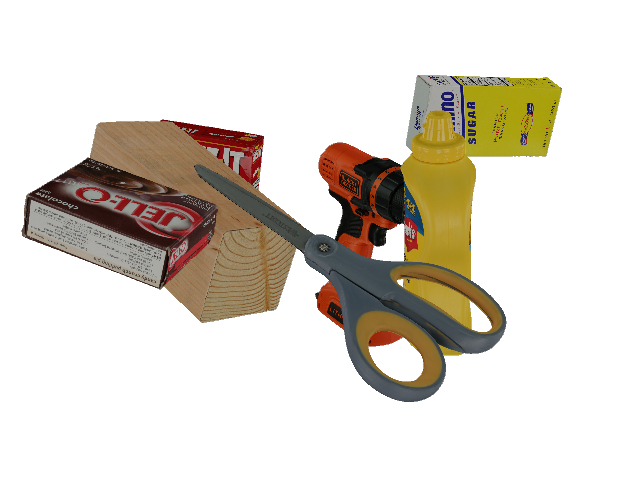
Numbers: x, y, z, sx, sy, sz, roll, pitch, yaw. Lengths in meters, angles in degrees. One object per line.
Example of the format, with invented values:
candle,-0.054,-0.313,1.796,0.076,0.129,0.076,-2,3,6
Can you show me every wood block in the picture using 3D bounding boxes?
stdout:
wood block,-0.122,-0.024,0.966,0.090,0.091,0.206,-7,34,-43

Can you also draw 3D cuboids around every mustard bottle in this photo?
mustard bottle,0.093,-0.010,0.849,0.058,0.192,0.096,-2,26,-2

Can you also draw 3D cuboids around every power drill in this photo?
power drill,0.058,0.009,1.086,0.057,0.188,0.185,-9,28,-32

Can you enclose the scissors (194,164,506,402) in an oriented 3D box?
scissors,0.000,0.023,0.582,0.202,0.096,0.016,22,-40,11

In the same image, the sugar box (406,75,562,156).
sugar box,0.197,-0.149,1.288,0.176,0.093,0.048,-4,28,-20

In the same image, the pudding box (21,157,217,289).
pudding box,-0.143,-0.014,0.768,0.113,0.039,0.090,18,25,10

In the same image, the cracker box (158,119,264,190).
cracker box,-0.181,-0.062,1.617,0.164,0.214,0.072,10,20,6
